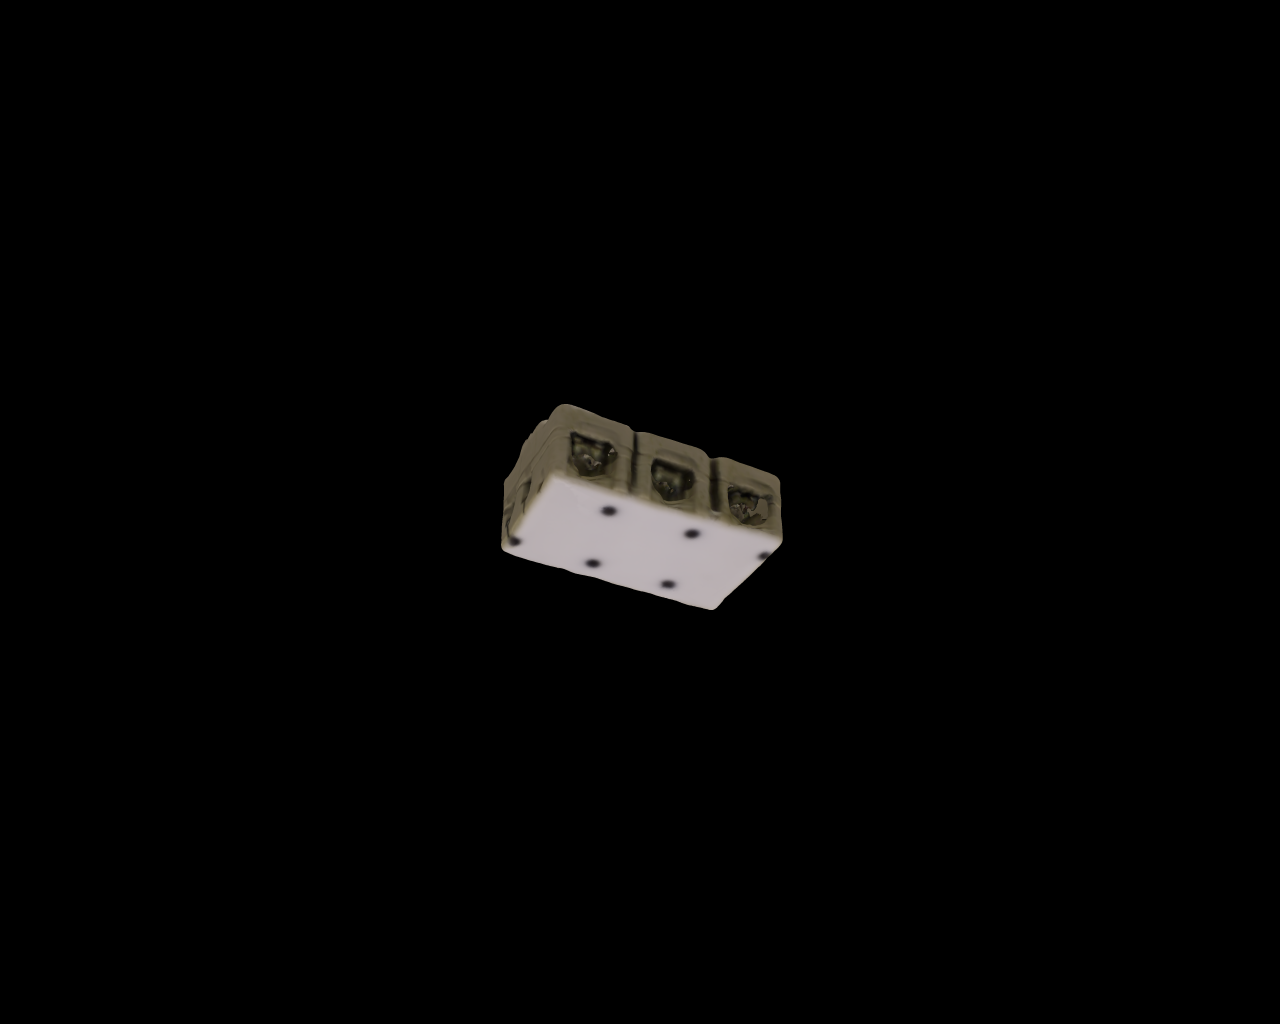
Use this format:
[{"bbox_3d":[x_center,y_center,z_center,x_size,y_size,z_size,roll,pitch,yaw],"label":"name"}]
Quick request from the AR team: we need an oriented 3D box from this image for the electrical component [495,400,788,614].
[{"bbox_3d":[0.001,-0.003,0.650,0.150,0.062,0.089,17,-40,-22],"label":"electrical component"}]
